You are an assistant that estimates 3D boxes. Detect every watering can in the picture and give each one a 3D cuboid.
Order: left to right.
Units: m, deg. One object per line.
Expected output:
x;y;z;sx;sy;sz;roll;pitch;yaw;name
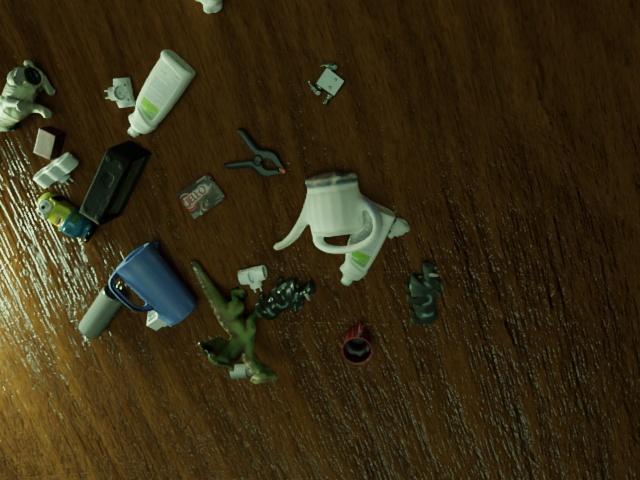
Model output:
0.004;-0.071;1.408;0.346;0.105;0.223;-4;95;29;watering can

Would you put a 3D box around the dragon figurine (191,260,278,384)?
-0.269;0.255;1.479;0.121;0.247;0.408;-40;102;22;dragon figurine

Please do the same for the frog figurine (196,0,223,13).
-0.274;-0.658;1.283;0.137;0.125;0.156;-23;141;5;frog figurine
